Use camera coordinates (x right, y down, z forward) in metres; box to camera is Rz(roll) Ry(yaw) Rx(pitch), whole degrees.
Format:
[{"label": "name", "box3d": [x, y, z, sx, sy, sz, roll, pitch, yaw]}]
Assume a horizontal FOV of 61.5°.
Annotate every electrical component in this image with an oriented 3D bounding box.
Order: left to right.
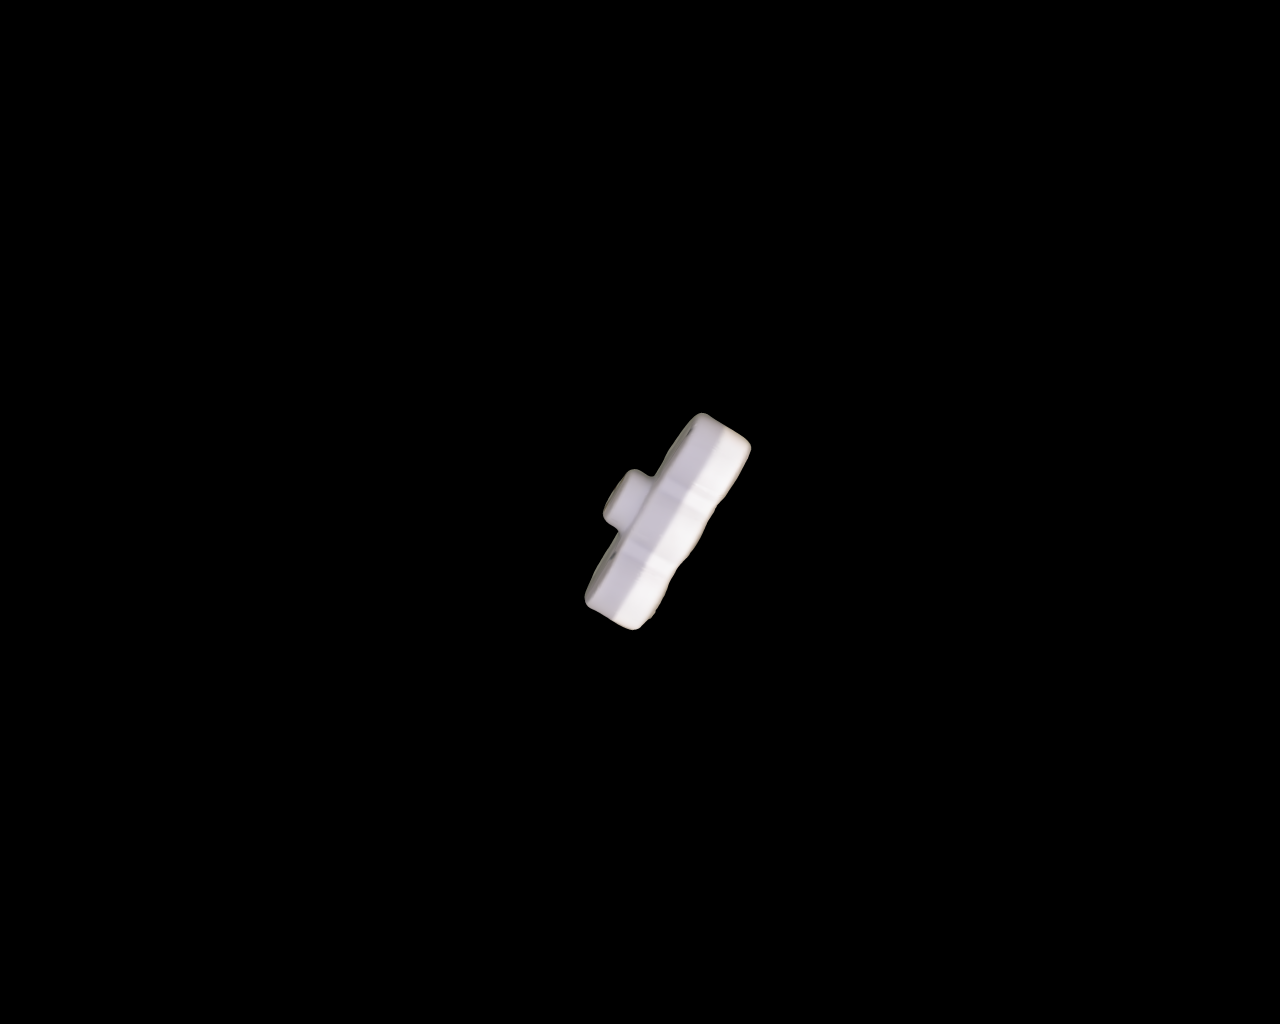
[{"label": "electrical component", "box3d": [0.001, -0.003, 0.650, 0.074, 0.138, 0.052, 31, 8, -5]}]
